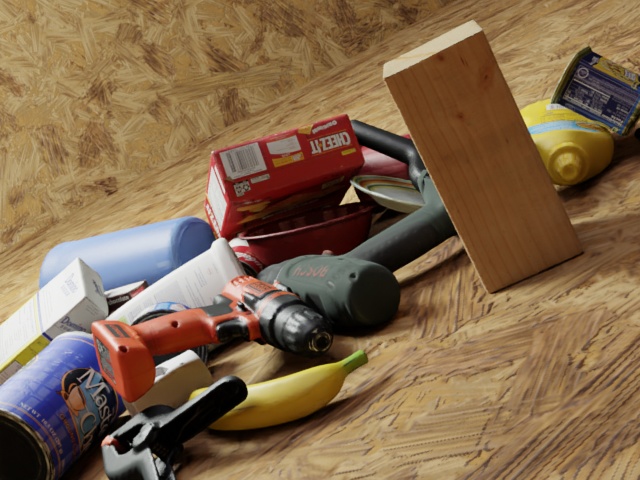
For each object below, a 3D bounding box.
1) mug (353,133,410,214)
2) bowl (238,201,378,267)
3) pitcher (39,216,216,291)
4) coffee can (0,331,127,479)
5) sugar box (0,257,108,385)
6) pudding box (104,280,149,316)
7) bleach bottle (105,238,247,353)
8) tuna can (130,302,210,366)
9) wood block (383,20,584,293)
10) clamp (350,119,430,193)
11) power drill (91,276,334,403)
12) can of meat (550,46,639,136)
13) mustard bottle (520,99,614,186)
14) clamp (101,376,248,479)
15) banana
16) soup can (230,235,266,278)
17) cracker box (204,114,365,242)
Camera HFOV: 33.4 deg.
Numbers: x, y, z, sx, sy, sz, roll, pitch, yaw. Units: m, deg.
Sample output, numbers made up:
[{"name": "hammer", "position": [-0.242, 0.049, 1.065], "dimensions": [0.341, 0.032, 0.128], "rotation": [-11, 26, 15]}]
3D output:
[{"name": "mug", "position": [0.103, -0.083, 1.316], "dimensions": [0.082, 0.093, 0.117], "rotation": [-12, -17, 35]}, {"name": "bowl", "position": [-0.008, 0.001, 1.207], "dimensions": [0.162, 0.055, 0.162], "rotation": [-13, 7, 1]}, {"name": "pitcher", "position": [-0.240, 0.038, 1.414], "dimensions": [0.243, 0.149, 0.144], "rotation": [-14, -19, 34]}, {"name": "coffee can", "position": [-0.258, 0.165, 1.021], "dimensions": [0.103, 0.103, 0.140], "rotation": [-19, 16, 31]}, {"name": "sugar box", "position": [-0.316, 0.107, 1.190], "dimensions": [0.176, 0.048, 0.093], "rotation": [-38, 33, 5]}, {"name": "pudding box", "position": [-0.229, 0.102, 1.229], "dimensions": [0.114, 0.090, 0.039], "rotation": [-18, 15, 32]}, {"name": "bleach bottle", "position": [-0.188, 0.101, 1.142], "dimensions": [0.251, 0.103, 0.068], "rotation": [-29, -27, -1]}, {"name": "tuna can", "position": [-0.154, 0.107, 1.077], "dimensions": [0.086, 0.086, 0.033], "rotation": [-26, 11, 7]}, {"name": "wood block", "position": [0.138, -0.072, 0.917], "dimensions": [0.090, 0.206, 0.090], "rotation": [-25, 14, 11]}, {"name": "clamp", "position": [0.125, -0.092, 1.200], "dimensions": [0.164, 0.036, 0.210], "rotation": [-6, 36, -9]}, {"name": "power drill", "position": [-0.099, 0.089, 0.964], "dimensions": [0.187, 0.057, 0.185], "rotation": [-14, 15, -24]}, {"name": "can of meat", "position": [0.293, -0.152, 1.094], "dimensions": [0.102, 0.084, 0.057], "rotation": [-34, -30, -61]}, {"name": "mustard bottle", "position": [0.252, -0.098, 1.102], "dimensions": [0.096, 0.058, 0.191], "rotation": [1, 20, 9]}, {"name": "clamp", "position": [-0.133, 0.175, 0.867], "dimensions": [0.172, 0.039, 0.120], "rotation": [-28, 22, 45]}, {"name": "banana", "position": [-0.051, 0.134, 0.889], "dimensions": [0.198, 0.037, 0.069], "rotation": [-17, 3, 36]}, {"name": "soup can", "position": [-0.090, 0.038, 1.249], "dimensions": [0.069, 0.068, 0.102], "rotation": [-24, 13, 16]}, {"name": "cracker box", "position": [-0.048, -0.065, 1.277], "dimensions": [0.164, 0.072, 0.214], "rotation": [-17, -12, -12]}]
